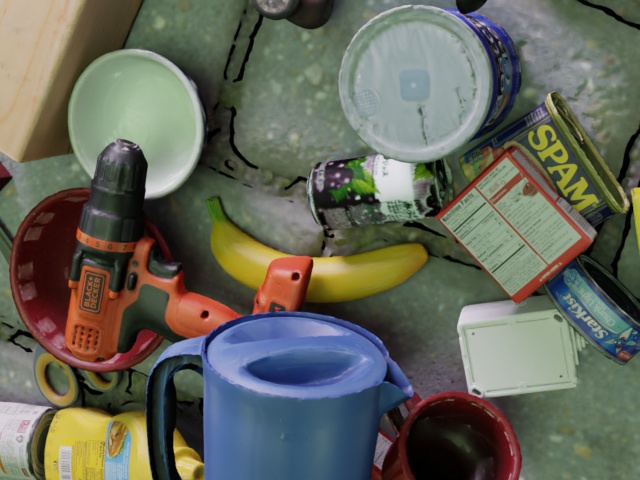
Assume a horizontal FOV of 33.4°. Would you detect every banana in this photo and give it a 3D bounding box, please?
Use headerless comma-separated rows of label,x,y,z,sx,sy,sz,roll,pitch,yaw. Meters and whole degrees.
banana,-0.012,0.018,0.872,0.198,0.037,0.070,13,106,16

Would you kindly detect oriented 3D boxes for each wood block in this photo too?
wood block,-0.219,-0.178,0.876,0.090,0.090,0.206,32,109,11

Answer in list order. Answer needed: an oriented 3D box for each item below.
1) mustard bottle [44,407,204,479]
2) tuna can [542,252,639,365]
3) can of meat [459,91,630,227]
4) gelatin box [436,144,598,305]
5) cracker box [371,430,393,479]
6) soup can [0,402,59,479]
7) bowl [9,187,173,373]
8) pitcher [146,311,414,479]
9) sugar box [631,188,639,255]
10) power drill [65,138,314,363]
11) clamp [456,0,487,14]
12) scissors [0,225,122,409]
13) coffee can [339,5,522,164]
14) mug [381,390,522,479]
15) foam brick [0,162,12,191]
mustard bottle,-0.162,0.193,0.909,0.192,0.058,0.096,-7,82,45
tuna can,0.204,0.048,0.778,0.086,0.086,0.034,45,109,6
can of meat,0.164,-0.044,0.789,0.084,0.057,0.102,-33,89,24
gelatin box,0.139,-0.011,0.760,0.089,0.030,0.073,48,117,5
cracker box,0.003,0.232,0.892,0.214,0.072,0.164,39,110,9
soup can,-0.294,0.185,0.988,0.102,0.068,0.068,3,102,17
bowl,-0.186,0.031,0.925,0.162,0.055,0.162,4,102,18
pitcher,-0.036,0.182,0.783,0.149,0.144,0.243,28,120,46
sugar box,0.315,-0.002,0.746,0.176,0.048,0.093,-9,98,19
power drill,-0.104,0.027,0.841,0.188,0.057,0.184,15,109,7
clamp,0.123,-0.259,0.740,0.210,0.036,0.165,-43,52,-5
scissors,-0.265,0.073,0.983,0.202,0.016,0.096,44,111,7
coffee can,0.082,-0.113,0.758,0.103,0.140,0.103,4,102,18
mug,0.087,0.162,0.808,0.117,0.093,0.082,51,154,15
foam brick,-0.328,-0.049,0.961,0.078,0.051,0.053,-41,85,21
